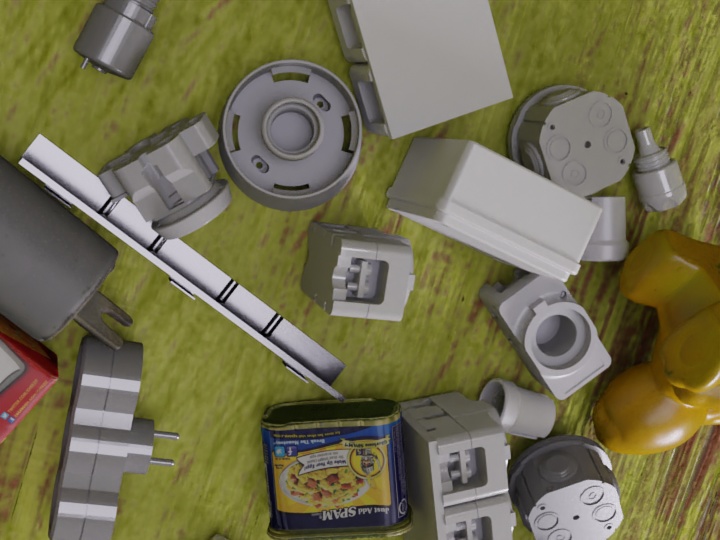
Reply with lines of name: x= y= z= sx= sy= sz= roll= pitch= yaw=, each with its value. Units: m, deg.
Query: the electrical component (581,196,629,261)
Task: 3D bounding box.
electrical component: x=0.177 y=-0.031 z=0.790 sx=0.040 sy=0.040 sz=0.046 roll=-2 pitch=96 yaw=-16

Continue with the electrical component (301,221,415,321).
electrical component: x=0.000 y=0.000 z=0.717 sx=0.056 sy=0.089 sz=0.050 roll=6 pitch=99 yaw=-17

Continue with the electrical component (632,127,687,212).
electrical component: x=0.218 y=-0.076 z=0.795 sx=0.035 sy=0.035 sz=0.061 roll=-24 pitch=103 yaw=-11

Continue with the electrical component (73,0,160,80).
electrical component: x=-0.147 y=-0.156 z=0.671 sx=0.040 sy=0.040 sz=0.078 roll=28 pitch=92 yaw=-19

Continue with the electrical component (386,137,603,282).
electrical component: x=0.087 y=-0.043 z=0.725 sx=0.109 sy=0.109 sz=0.056 roll=24 pitch=90 yaw=-19

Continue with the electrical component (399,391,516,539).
electrical component: x=0.070 y=0.172 z=0.770 sx=0.062 sy=0.089 sz=0.150 roll=-10 pitch=103 yaw=-14

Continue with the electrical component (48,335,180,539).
electrical component: x=-0.158 y=0.115 z=0.713 sx=0.074 sy=0.052 sz=0.138 roll=10 pitch=97 yaw=-18

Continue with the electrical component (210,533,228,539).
electrical component: x=-0.095 y=0.232 z=0.749 sx=0.062 sy=0.061 sz=0.096 roll=-44 pitch=109 yaw=-4

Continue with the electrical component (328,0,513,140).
electrical component: x=0.031 y=-0.172 z=0.708 sx=0.089 sy=0.062 sz=0.150 roll=-20 pitch=105 yaw=-12

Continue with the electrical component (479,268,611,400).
electrical component: x=0.135 y=0.042 z=0.780 sx=0.050 sy=0.055 sz=0.089 roll=-36 pitch=108 yaw=-2

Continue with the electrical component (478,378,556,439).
electrical component: x=0.116 y=0.104 z=0.798 sx=0.046 sy=0.040 sz=0.040 roll=17 pitch=95 yaw=-23

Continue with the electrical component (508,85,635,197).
electrical component: x=0.150 y=-0.091 z=0.764 sx=0.080 sy=0.051 sz=0.080 roll=-3 pitch=101 yaw=-15

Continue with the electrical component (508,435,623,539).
electrical component: x=0.154 y=0.167 z=0.804 sx=0.080 sy=0.051 sz=0.080 roll=-4 pitch=122 yaw=-7

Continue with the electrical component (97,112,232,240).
electrical component: x=-0.119 y=-0.057 z=0.688 sx=0.078 sy=0.058 sz=0.057 roll=-25 pitch=112 yaw=13

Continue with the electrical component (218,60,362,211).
electrical component: x=-0.045 y=-0.089 z=0.714 sx=0.099 sy=0.064 sz=0.099 roll=0 pitch=91 yaw=-6
